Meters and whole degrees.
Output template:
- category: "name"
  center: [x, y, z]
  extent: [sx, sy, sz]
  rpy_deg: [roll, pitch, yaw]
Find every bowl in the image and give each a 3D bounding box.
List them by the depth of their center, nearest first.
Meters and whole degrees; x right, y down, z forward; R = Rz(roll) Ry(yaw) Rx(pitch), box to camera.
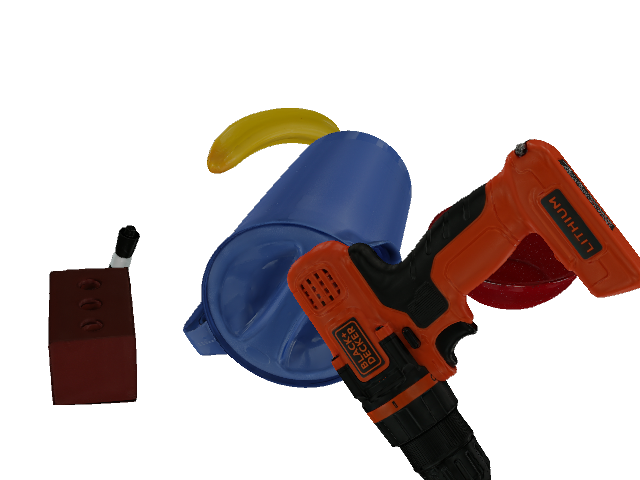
- category: "bowl"
  center: [0.184, 0.019, 1.042]
  extent: [0.162, 0.055, 0.162]
  rpy_deg: [-1, 33, 0]

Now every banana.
- category: "banana"
  center: [-0.046, -0.108, 1.114]
  extent: [0.197, 0.037, 0.070]
  rpy_deg: [-10, 50, -39]

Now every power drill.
- category: "power drill"
  center: [0.095, 0.045, 0.634]
  extent: [0.188, 0.184, 0.057]
  rpy_deg: [-36, -4, 17]

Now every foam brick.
- category: "foam brick"
  center: [-0.145, 0.060, 0.679]
  extent: [0.053, 0.051, 0.078]
  rpy_deg: [-3, 33, -13]

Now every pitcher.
- category: "pitcher"
  center: [-0.005, 0.004, 0.853]
  extent: [0.149, 0.145, 0.242]
  rpy_deg: [16, 27, 6]

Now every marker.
- category: "marker"
  center: [-0.187, 0.038, 0.969]
  extent: [0.020, 0.121, 0.020]
  rpy_deg: [17, 30, -10]
